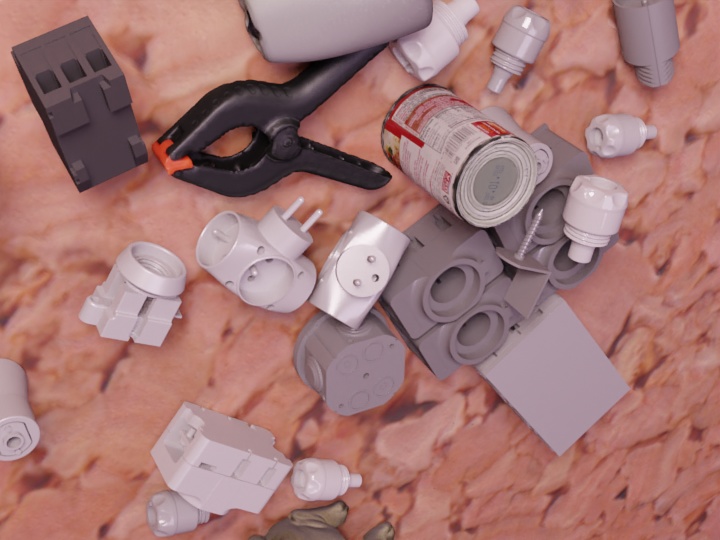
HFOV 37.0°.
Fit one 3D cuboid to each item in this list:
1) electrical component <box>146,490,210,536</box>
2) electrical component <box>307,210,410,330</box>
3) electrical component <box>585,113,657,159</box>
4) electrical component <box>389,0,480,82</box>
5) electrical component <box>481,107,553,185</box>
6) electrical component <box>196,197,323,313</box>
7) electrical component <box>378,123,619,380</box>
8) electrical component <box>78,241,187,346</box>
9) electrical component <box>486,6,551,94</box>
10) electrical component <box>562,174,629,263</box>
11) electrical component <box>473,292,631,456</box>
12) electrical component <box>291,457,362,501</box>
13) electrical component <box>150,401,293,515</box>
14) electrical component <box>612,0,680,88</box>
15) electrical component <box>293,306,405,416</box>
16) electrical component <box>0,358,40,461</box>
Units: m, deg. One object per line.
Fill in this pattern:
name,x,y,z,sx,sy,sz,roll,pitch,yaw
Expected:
electrical component,-0.133,0.186,0.837,0.061,0.035,0.035,-4,120,-33
electrical component,0.000,0.000,0.764,0.044,0.079,0.077,31,88,-4
electrical component,0.212,-0.108,0.860,0.061,0.035,0.035,-9,123,-30
electrical component,0.052,-0.161,0.724,0.062,0.043,0.043,-41,131,-4
electrical component,0.111,-0.088,0.791,0.044,0.065,0.044,-15,125,-23
electrical component,-0.059,-0.017,0.743,0.079,0.044,0.077,-46,132,12
electrical component,0.106,-0.011,0.840,0.186,0.060,0.105,-38,131,-5
electrical component,-0.145,0.015,0.715,0.066,0.048,0.055,14,118,-36
electrical component,0.109,-0.156,0.768,0.035,0.035,0.061,12,114,-36
electrical component,0.170,-0.036,0.792,0.043,0.043,0.062,-4,121,-29
electrical component,0.156,0.080,0.926,0.089,0.061,0.150,-44,131,0
electrical component,-0.025,0.174,0.895,0.061,0.035,0.035,10,113,-38
electrical component,-0.107,0.146,0.817,0.089,0.050,0.055,27,102,-40
electrical component,0.220,-0.175,0.816,0.043,0.043,0.081,-32,130,-10
electrical component,-0.007,0.068,0.828,0.080,0.051,0.080,-15,125,-23
electrical component,-0.232,0.092,0.697,0.044,0.065,0.044,-15,125,-23
